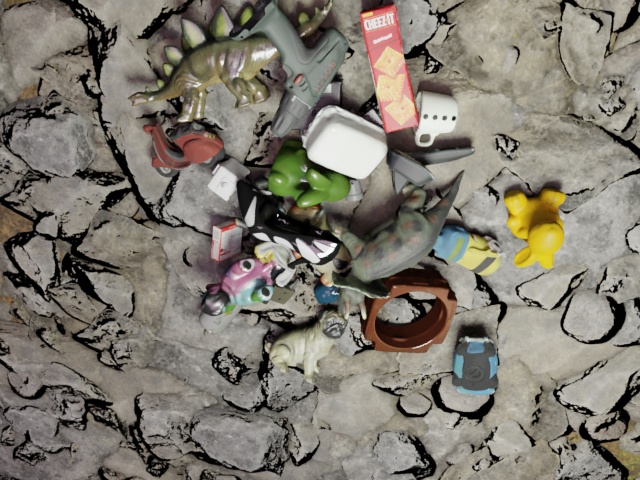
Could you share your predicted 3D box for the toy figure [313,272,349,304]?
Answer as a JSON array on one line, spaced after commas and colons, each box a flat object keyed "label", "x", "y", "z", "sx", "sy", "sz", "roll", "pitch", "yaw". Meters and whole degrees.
[{"label": "toy figure", "x": 0.062, "y": 0.110, "z": 1.290, "sx": 0.155, "sy": 0.064, "sz": 0.058, "roll": -18, "pitch": 73, "yaw": 10}]

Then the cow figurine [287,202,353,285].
[{"label": "cow figurine", "x": -0.003, "y": -0.004, "z": 1.232, "sx": 0.127, "sy": 0.085, "sz": 0.194, "roll": -38, "pitch": 108, "yaw": 19}]

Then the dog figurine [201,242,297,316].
[{"label": "dog figurine", "x": -0.173, "y": 0.097, "z": 1.220, "sx": 0.219, "sy": 0.191, "sz": 0.108, "roll": -30, "pitch": 98, "yaw": 46}]

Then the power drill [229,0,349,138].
[{"label": "power drill", "x": -0.070, "y": -0.332, "z": 1.005, "sx": 0.232, "sy": 0.086, "sz": 0.207, "roll": -46, "pitch": 118, "yaw": 7}]

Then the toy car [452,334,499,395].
[{"label": "toy car", "x": 0.373, "y": 0.288, "z": 1.303, "sx": 0.109, "sy": 0.103, "sz": 0.161, "roll": -3, "pitch": 110, "yaw": 12}]

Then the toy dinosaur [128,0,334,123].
[{"label": "toy dinosaur", "x": -0.178, "y": -0.364, "z": 1.083, "sx": 0.472, "sy": 0.105, "sz": 0.198, "roll": -14, "pitch": 108, "yaw": 9}]

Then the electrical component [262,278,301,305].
[{"label": "electrical component", "x": -0.105, "y": 0.117, "z": 1.327, "sx": 0.078, "sy": 0.045, "sz": 0.102, "roll": 18, "pitch": 123, "yaw": -32}]

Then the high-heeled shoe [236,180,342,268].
[{"label": "high-heeled shoe", "x": -0.067, "y": -0.045, "z": 1.125, "sx": 0.145, "sy": 0.086, "sz": 0.248, "roll": -30, "pitch": 99, "yaw": 31}]

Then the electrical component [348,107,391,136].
[{"label": "electrical component", "x": 0.103, "y": -0.249, "z": 1.138, "sx": 0.063, "sy": 0.021, "sz": 0.094, "roll": -35, "pitch": 105, "yaw": 20}]

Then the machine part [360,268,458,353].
[{"label": "machine part", "x": 0.202, "y": 0.163, "z": 1.256, "sx": 0.201, "sy": 0.087, "sz": 0.201, "roll": 4, "pitch": 120, "yaw": -10}]

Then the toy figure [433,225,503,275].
[{"label": "toy figure", "x": 0.319, "y": 0.019, "z": 1.201, "sx": 0.180, "sy": 0.082, "sz": 0.089, "roll": 16, "pitch": 135, "yaw": -8}]

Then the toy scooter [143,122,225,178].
[{"label": "toy scooter", "x": -0.307, "y": -0.209, "z": 1.172, "sx": 0.184, "sy": 0.075, "sz": 0.135, "roll": -13, "pitch": 134, "yaw": 19}]

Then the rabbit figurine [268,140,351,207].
[{"label": "rabbit figurine", "x": -0.016, "y": -0.132, "z": 1.137, "sx": 0.170, "sy": 0.159, "sz": 0.121, "roll": 15, "pitch": 107, "yaw": 1}]

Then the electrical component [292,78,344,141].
[{"label": "electrical component", "x": -0.010, "y": -0.272, "z": 1.124, "sx": 0.115, "sy": 0.058, "sz": 0.134, "roll": 7, "pitch": 116, "yaw": 7}]

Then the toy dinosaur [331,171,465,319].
[{"label": "toy dinosaur", "x": 0.164, "y": 0.010, "z": 1.135, "sx": 0.405, "sy": 0.192, "sz": 0.131, "roll": -37, "pitch": 136, "yaw": 14}]

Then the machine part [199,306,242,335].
[{"label": "machine part", "x": -0.228, "y": 0.152, "z": 1.338, "sx": 0.079, "sy": 0.079, "sz": 0.243, "roll": 37, "pitch": 113, "yaw": -9}]

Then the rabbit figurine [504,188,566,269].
[{"label": "rabbit figurine", "x": 0.448, "y": -0.017, "z": 1.115, "sx": 0.122, "sy": 0.173, "sz": 0.162, "roll": 4, "pitch": 111, "yaw": 2}]

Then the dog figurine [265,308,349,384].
[{"label": "dog figurine", "x": -0.034, "y": 0.236, "z": 1.351, "sx": 0.172, "sy": 0.121, "sz": 0.190, "roll": 21, "pitch": 102, "yaw": -5}]

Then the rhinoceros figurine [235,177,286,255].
[{"label": "rhinoceros figurine", "x": -0.133, "y": -0.050, "z": 1.235, "sx": 0.112, "sy": 0.073, "sz": 0.190, "roll": -2, "pitch": 115, "yaw": 10}]

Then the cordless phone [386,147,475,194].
[{"label": "cordless phone", "x": 0.231, "y": -0.159, "z": 1.096, "sx": 0.184, "sy": 0.146, "sz": 0.088, "roll": -11, "pitch": 102, "yaw": 7}]
